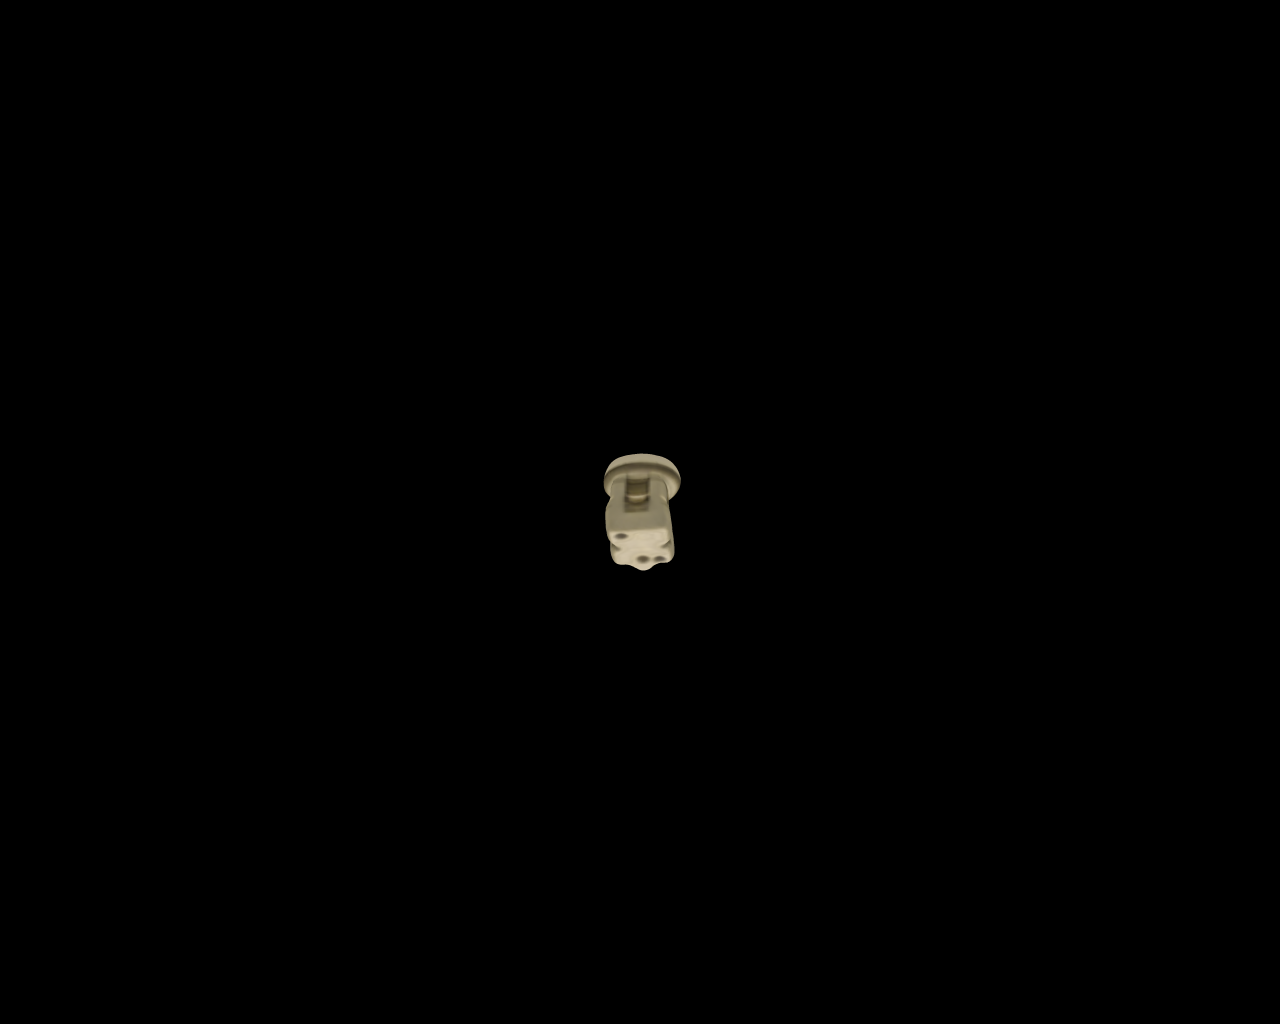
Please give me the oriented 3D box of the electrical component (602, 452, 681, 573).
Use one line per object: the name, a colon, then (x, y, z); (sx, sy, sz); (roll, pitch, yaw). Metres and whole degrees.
electrical component: (0.001, -0.003, 0.650); (0.048, 0.055, 0.066); (-2, -31, 3)
